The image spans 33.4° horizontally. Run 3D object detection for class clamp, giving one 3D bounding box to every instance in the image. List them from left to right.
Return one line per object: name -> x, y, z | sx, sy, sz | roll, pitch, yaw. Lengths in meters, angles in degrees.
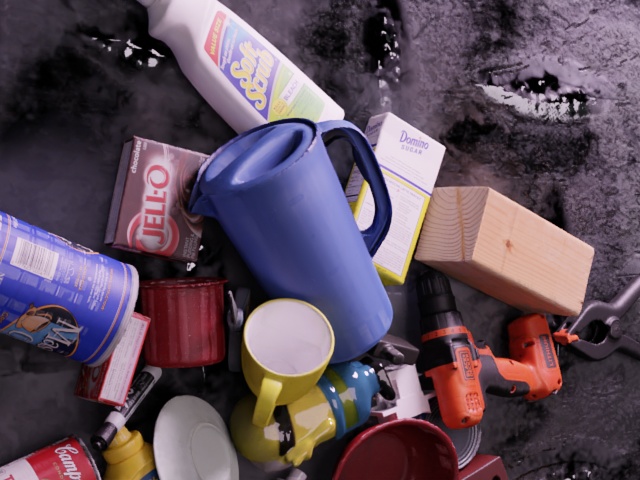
clamp -> 0.381, 0.124, 1.396 | 0.171, 0.039, 0.120 | -18, 91, -26

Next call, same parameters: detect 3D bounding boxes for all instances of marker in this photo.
marker -> -0.186, 0.160, 1.024 | 0.020, 0.020, 0.121 | 56, 33, -16

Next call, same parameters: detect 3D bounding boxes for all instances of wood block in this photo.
wood block -> 0.221, 0.016, 1.256 | 0.205, 0.090, 0.091 | 25, 75, -37

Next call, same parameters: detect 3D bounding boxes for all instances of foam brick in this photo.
foam brick -> 0.175, 0.290, 1.250 | 0.078, 0.051, 0.053 | -24, 99, -30

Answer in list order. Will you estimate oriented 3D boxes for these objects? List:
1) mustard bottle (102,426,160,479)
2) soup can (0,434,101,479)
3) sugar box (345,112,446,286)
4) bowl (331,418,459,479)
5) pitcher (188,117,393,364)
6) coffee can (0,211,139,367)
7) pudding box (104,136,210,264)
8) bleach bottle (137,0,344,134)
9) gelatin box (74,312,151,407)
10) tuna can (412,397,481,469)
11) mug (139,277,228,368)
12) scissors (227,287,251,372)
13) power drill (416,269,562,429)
mustard bottle -> -0.160, 0.260, 1.043 | 0.096, 0.058, 0.191 | -34, 103, -32
soup can -> -0.260, 0.230, 0.979 | 0.102, 0.069, 0.068 | -22, 98, -30
sugar box -> 0.075, -0.046, 1.216 | 0.093, 0.048, 0.176 | 28, 69, -28
bowl -> 0.071, 0.263, 1.172 | 0.161, 0.055, 0.162 | -7, 105, -25
pitcher -> -0.007, 0.001, 1.090 | 0.144, 0.149, 0.242 | -55, 129, -41
coffee can -> -0.252, 0.046, 0.976 | 0.140, 0.103, 0.103 | 25, 74, -27
pudding box -> -0.162, -0.039, 1.074 | 0.089, 0.039, 0.113 | 13, 79, -30
bleach bottle -> -0.094, -0.176, 1.113 | 0.250, 0.068, 0.102 | 40, 67, -21
gelatin box -> -0.200, 0.112, 1.020 | 0.030, 0.073, 0.089 | 21, 76, -28
tuna can -> 0.145, 0.224, 1.246 | 0.086, 0.034, 0.086 | 2, 85, -31
mug -> -0.130, 0.080, 1.065 | 0.117, 0.093, 0.081 | -8, 97, -66
scissors -> -0.080, 0.063, 1.049 | 0.016, 0.202, 0.096 | 6, 58, 0
power drill -> 0.194, 0.124, 1.251 | 0.187, 0.057, 0.184 | 2, 72, -39
